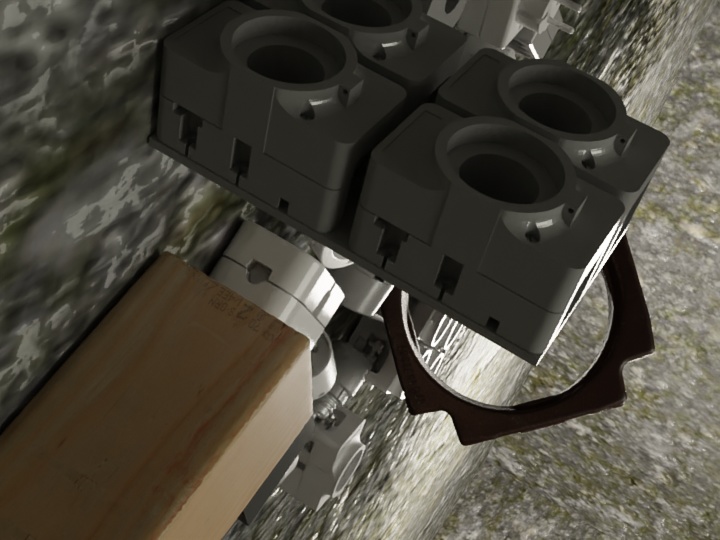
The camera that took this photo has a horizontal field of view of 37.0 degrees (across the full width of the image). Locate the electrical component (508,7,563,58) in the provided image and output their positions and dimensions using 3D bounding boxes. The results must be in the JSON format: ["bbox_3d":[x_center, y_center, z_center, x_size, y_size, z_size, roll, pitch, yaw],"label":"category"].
[{"bbox_3d":[0.130,-0.206,0.809,0.076,0.047,0.066,-62,166,6],"label":"electrical component"}]

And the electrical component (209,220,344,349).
[{"bbox_3d":[-0.051,0.018,0.616,0.059,0.054,0.095,-58,166,-8],"label":"electrical component"}]

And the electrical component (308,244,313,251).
[{"bbox_3d":[-0.007,-0.032,0.692,0.062,0.048,0.048,-43,159,-30],"label":"electrical component"}]

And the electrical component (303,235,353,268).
[{"bbox_3d":[0.003,-0.059,0.617,0.108,0.060,0.108,-36,165,-12],"label":"electrical component"}]

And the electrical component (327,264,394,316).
[{"bbox_3d":[0.000,0.000,0.758,0.047,0.055,0.055,-59,166,10],"label":"electrical component"}]

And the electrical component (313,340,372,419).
[{"bbox_3d":[-0.023,0.094,0.892,0.078,0.040,0.040,-55,165,-19],"label":"electrical component"}]

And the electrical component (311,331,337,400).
[{"bbox_3d":[-0.039,0.072,0.784,0.043,0.043,0.081,-55,165,-18],"label":"electrical component"}]

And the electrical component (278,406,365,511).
[{"bbox_3d":[-0.033,0.166,0.965,0.050,0.056,0.089,-43,158,-50],"label":"electrical component"}]

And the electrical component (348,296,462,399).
[{"bbox_3d":[0.048,0.060,1.015,0.105,0.060,0.186,-60,167,0],"label":"electrical component"}]

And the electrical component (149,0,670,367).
[{"bbox_3d":[0.021,-0.057,0.446,0.105,0.186,0.060,-47,161,-42],"label":"electrical component"}]

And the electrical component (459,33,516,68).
[{"bbox_3d":[0.087,-0.140,0.803,0.063,0.042,0.081,-62,166,0],"label":"electrical component"}]

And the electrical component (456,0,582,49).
[{"bbox_3d":[0.115,-0.186,0.735,0.047,0.077,0.065,-50,163,-35],"label":"electrical component"}]

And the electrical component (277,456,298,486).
[{"bbox_3d":[-0.066,0.137,0.822,0.062,0.043,0.043,-41,156,-56],"label":"electrical component"}]
